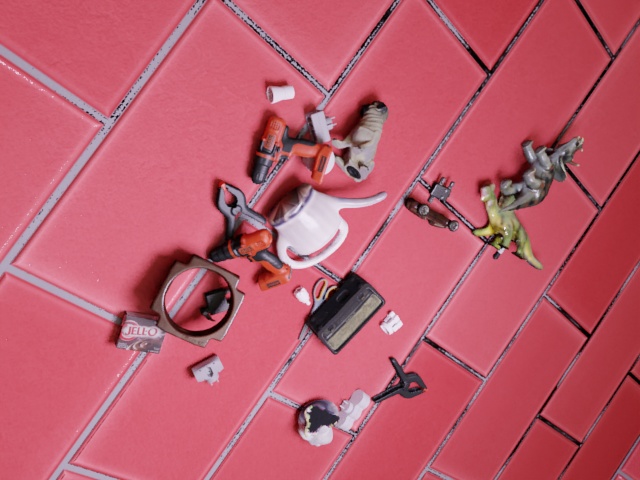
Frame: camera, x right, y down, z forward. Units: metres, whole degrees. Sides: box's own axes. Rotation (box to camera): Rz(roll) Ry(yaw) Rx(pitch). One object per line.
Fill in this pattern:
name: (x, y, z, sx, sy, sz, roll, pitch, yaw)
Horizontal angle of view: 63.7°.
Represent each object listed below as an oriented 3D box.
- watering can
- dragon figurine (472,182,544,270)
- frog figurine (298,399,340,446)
watering can: (0.004, -0.071, 1.415, 0.347, 0.105, 0.221, -43, 120, 2)
dragon figurine: (0.664, -0.070, 1.755, 0.407, 0.122, 0.244, 25, 84, -29)
frog figurine: (-0.003, 0.576, 1.623, 0.139, 0.124, 0.156, -40, 155, -19)
